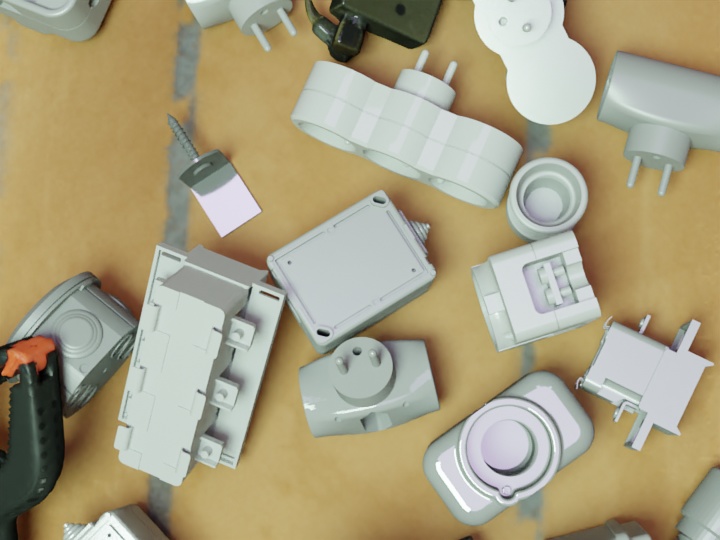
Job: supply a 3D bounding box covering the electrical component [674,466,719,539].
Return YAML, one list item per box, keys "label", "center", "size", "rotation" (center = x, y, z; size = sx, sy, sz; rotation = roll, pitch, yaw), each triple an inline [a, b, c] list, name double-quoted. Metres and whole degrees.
- label: "electrical component"
  center: [0.201, 0.149, 0.616]
  size: [0.040, 0.040, 0.078]
  rotation: [37, 87, 8]

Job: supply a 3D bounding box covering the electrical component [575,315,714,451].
- label: "electrical component"
  center: [0.164, 0.062, 0.629]
  size: [0.064, 0.042, 0.081]
  rotation: [26, 85, 11]

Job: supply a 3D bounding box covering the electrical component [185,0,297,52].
- label: "electrical component"
  center: [-0.068, -0.174, 0.676]
  size: [0.077, 0.044, 0.079]
  rotation: [-31, 82, 1]

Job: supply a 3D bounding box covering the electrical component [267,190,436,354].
- label: "electrical component"
  center: [0.000, 0.000, 0.644]
  size: [0.096, 0.061, 0.061]
  rotation: [-31, 81, -7]

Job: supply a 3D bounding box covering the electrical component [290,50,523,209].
- label: "electrical component"
  center: [0.035, -0.097, 0.654]
  size: [0.138, 0.052, 0.073]
  rotation: [23, 85, 7]

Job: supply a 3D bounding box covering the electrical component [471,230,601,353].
- label: "electrical component"
  center: [0.098, 0.015, 0.616]
  size: [0.056, 0.089, 0.050]
  rotation: [-18, 82, 2]

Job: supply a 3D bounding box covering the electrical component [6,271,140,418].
- label: "electrical component"
  center: [-0.172, 0.045, 0.641]
  size: [0.051, 0.080, 0.080]
  rotation: [39, 88, 3]

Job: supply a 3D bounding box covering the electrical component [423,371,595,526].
- label: "electrical component"
  center: [0.085, 0.102, 0.622]
  size: [0.095, 0.059, 0.053]
  rotation: [-36, 82, 0]

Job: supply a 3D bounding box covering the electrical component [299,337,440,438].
- label: "electrical component"
  center: [0.003, 0.063, 0.624]
  size: [0.077, 0.079, 0.043]
  rotation: [-13, 64, 3]

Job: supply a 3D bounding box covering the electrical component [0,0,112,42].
- label: "electrical component"
  center: [-0.208, -0.186, 0.681]
  size: [0.095, 0.059, 0.053]
  rotation: [22, 85, 7]

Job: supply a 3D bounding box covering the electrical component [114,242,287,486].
- label: "electrical component"
  center: [-0.097, 0.056, 0.615]
  size: [0.079, 0.063, 0.121]
  rotation: [21, 115, 8]

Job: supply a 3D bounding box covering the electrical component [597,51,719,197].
- label: "electrical component"
  center: [0.181, -0.084, 0.644]
  size: [0.077, 0.044, 0.079]
  rotation: [16, 85, 6]

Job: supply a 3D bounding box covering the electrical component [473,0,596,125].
- label: "electrical component"
  center: [0.092, -0.149, 0.626]
  size: [0.052, 0.073, 0.138]
  rotation: [-27, 98, 11]

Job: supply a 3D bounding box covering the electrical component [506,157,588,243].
- label: "electrical component"
  center: [0.110, -0.039, 0.639]
  size: [0.045, 0.055, 0.045]
  rotation: [-1, 83, 5]

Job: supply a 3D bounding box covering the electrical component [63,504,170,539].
- label: "electrical component"
  center: [-0.137, 0.183, 0.630]
  size: [0.061, 0.061, 0.096]
  rotation: [-45, 82, -1]

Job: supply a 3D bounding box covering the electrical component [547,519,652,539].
- label: "electrical component"
  center: [0.144, 0.201, 0.596]
  size: [0.057, 0.078, 0.113]
  rotation: [-16, 82, 6]
